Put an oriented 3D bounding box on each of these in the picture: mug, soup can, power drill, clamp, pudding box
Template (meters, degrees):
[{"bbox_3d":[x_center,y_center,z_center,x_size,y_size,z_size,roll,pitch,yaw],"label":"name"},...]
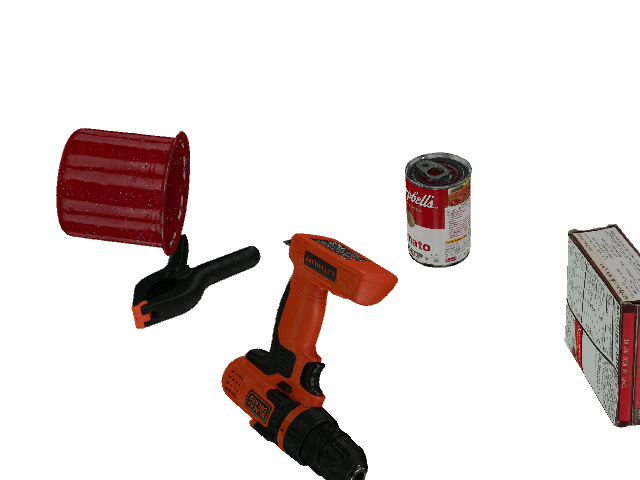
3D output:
[{"bbox_3d":[-0.145,-0.041,0.804,0.081,0.093,0.117,7,10,3],"label":"mug"},{"bbox_3d":[0.123,-0.031,1.113,0.068,0.102,0.068,-4,35,2],"label":"soup can"},{"bbox_3d":[-0.001,0.101,0.944,0.057,0.188,0.185,9,17,-47],"label":"power drill"},{"bbox_3d":[-0.148,0.045,1.222,0.120,0.039,0.171,-1,32,26],"label":"clamp"},{"bbox_3d":[0.191,0.052,0.689,0.039,0.090,0.113,-6,25,-4],"label":"pudding box"}]
